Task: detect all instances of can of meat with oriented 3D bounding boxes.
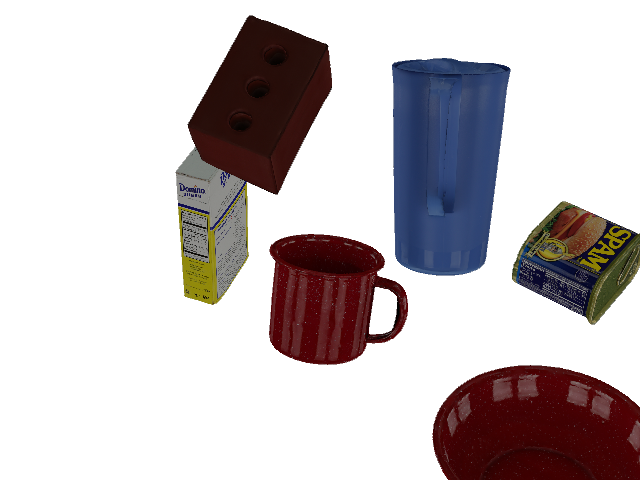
[{"bbox_3d":[0.235,0.017,0.972,0.084,0.057,0.101,28,48,28],"label":"can of meat"}]

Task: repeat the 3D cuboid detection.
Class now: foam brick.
[{"bbox_3d":[-0.033,-0.077,0.612,0.053,0.078,0.051,23,-15,11],"label":"foam brick"}]

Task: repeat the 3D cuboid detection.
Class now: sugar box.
[{"bbox_3d":[-0.114,-0.026,1.144,0.048,0.176,0.093,14,42,16],"label":"sugar box"}]

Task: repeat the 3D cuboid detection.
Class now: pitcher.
[{"bbox_3d":[0.142,-0.085,1.228,0.149,0.243,0.145,-9,19,-32],"label":"pitcher"}]

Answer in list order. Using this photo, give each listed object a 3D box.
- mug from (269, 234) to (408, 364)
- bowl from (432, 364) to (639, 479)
[{"bbox_3d":[0.013,0.050,0.865,0.117,0.081,0.093,10,20,10],"label":"mug"},{"bbox_3d":[0.161,0.162,0.767,0.162,0.055,0.162,-1,35,1],"label":"bowl"}]
